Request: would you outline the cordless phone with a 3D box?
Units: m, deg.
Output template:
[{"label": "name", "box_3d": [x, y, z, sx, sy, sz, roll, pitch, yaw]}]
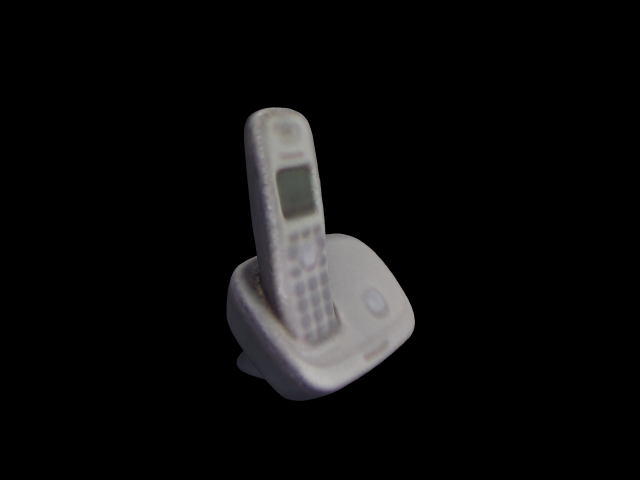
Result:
[{"label": "cordless phone", "box_3d": [0.004, 0.001, 0.400, 0.093, 0.185, 0.148, 10, 18, 33]}]
